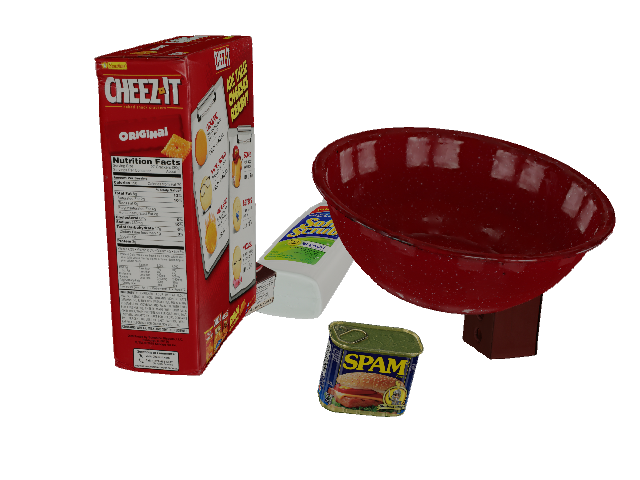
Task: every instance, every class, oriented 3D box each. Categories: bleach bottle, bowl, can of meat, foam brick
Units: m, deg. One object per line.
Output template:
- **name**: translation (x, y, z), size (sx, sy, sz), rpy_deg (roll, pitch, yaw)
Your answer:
- **bleach bottle**: translation (-0.002, 0.000, 1.323), size (0.103, 0.068, 0.250), rpy_deg (7, 33, 19)
- **bowl**: translation (0.072, -0.006, 0.577), size (0.162, 0.055, 0.162), rpy_deg (6, 27, -3)
- **can of meat**: translation (0.052, 0.141, 1.154), size (0.102, 0.084, 0.057), rpy_deg (8, 22, -10)
- **foam brick**: translation (0.167, 0.063, 0.981), size (0.051, 0.078, 0.053), rpy_deg (-6, 18, -23)

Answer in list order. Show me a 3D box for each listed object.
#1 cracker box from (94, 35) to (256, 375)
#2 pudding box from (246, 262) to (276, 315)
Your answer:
- **cracker box**: translation (-0.098, -0.033, 0.762), size (0.072, 0.214, 0.164), rpy_deg (2, 15, 10)
- **pudding box**: translation (-0.109, 0.043, 0.970), size (0.090, 0.039, 0.113), rpy_deg (24, 34, 32)
